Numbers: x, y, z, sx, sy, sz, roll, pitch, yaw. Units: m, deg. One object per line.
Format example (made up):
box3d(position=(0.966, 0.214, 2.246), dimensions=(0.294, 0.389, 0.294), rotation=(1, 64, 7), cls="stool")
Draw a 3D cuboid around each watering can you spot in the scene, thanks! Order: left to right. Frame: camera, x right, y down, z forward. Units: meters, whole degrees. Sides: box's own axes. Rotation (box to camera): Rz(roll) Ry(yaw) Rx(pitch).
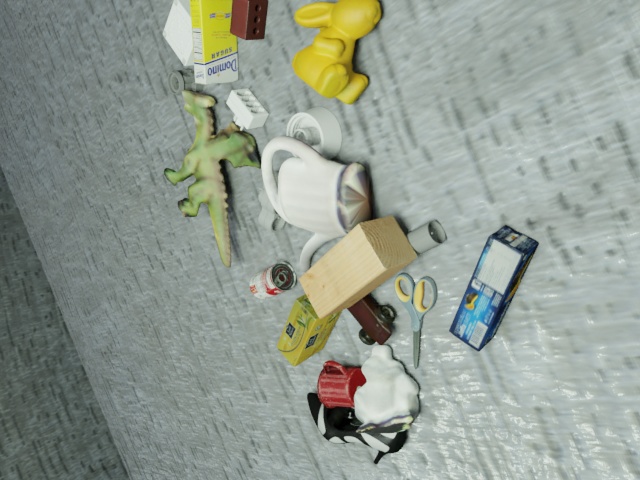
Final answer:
box3d(position=(0.003, -0.051, 1.004), dimensions=(0.225, 0.340, 0.106), rotation=(11, 46, 31), cls="watering can")

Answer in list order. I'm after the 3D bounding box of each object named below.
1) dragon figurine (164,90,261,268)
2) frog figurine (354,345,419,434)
box3d(position=(-0.232, -0.158, 1.204), dimensions=(0.239, 0.411, 0.123), rotation=(-30, -5, 39), cls="dragon figurine")
box3d(position=(0.128, 0.299, 1.036), dimensions=(0.121, 0.163, 0.135), rotation=(27, -46, -37), cls="frog figurine")
